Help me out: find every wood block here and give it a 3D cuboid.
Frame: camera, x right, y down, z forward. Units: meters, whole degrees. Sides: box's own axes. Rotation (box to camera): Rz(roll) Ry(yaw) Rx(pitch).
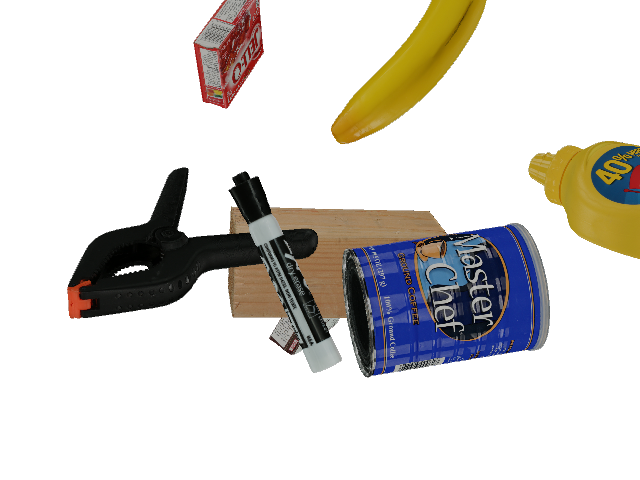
[{"bbox_3d":[0.013,0.022,1.067,0.206,0.091,0.090,1,18,-8],"label":"wood block"}]

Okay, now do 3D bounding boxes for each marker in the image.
[{"bbox_3d":[-0.021,0.017,0.609,0.020,0.121,0.020,-25,0,0],"label":"marker"}]

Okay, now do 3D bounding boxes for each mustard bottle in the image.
[{"bbox_3d":[0.217,-0.022,0.679,0.192,0.058,0.096,23,42,39],"label":"mustard bottle"}]

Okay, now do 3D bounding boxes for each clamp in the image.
[{"bbox_3d":[-0.129,0.003,0.878,0.209,0.036,0.165,-26,43,-38],"label":"clamp"}]

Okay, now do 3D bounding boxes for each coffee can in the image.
[{"bbox_3d":[0.096,0.046,0.841,0.140,0.103,0.103,-9,1,-7],"label":"coffee can"}]

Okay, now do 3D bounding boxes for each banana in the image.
[{"bbox_3d":[0.075,-0.145,0.765,0.070,0.197,0.037,-3,-39,47],"label":"banana"}]

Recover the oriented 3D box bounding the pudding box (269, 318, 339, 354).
[{"bbox_3d":[-0.001,0.076,1.253,0.039,0.090,0.113,38,33,13],"label":"pudding box"}]

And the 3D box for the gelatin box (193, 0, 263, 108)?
[{"bbox_3d":[-0.084,-0.181,1.004,0.030,0.089,0.073,17,-37,15],"label":"gelatin box"}]
